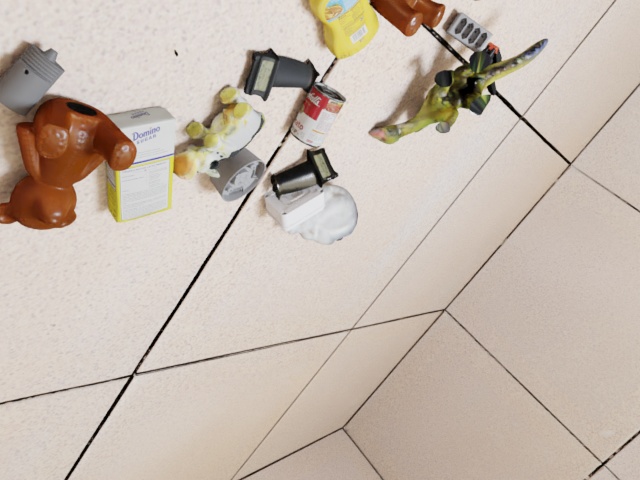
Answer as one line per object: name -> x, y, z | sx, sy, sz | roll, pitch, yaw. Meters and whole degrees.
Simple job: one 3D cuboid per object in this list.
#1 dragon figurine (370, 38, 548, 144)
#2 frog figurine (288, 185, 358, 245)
dragon figurine -> 0.303, -0.326, 1.179 | 0.412, 0.122, 0.243 | -29, -174, -9
frog figurine -> 0.004, -0.059, 1.165 | 0.159, 0.123, 0.137 | 1, 96, -43
